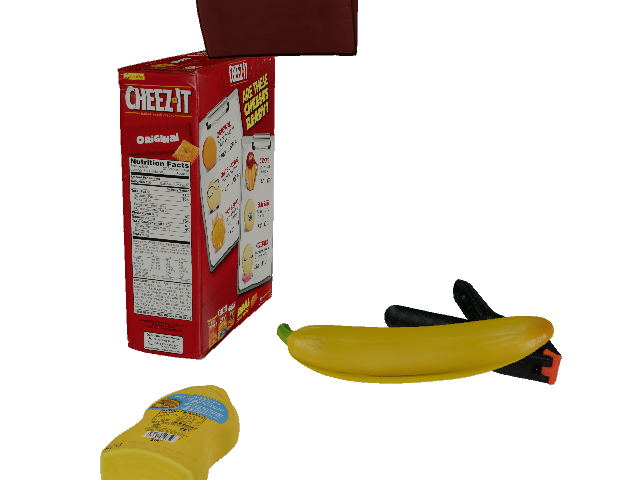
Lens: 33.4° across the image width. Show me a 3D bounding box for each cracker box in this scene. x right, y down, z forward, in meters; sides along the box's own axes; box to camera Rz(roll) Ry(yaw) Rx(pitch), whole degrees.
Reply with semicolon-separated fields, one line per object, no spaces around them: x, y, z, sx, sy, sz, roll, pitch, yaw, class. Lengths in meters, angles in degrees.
-0.093;-0.036;0.834;0.072;0.214;0.164;5;15;16;cracker box

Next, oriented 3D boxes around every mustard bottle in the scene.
-0.133;0.190;1.052;0.096;0.058;0.191;7;18;15;mustard bottle

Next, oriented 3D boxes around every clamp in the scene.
0.160;0.085;1.026;0.172;0.039;0.120;24;36;30;clamp

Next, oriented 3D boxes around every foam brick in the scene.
-0.020;-0.127;0.532;0.078;0.053;0.051;-1;-29;6;foam brick

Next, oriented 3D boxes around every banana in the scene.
0.061;0.071;0.734;0.198;0.037;0.069;0;29;9;banana
